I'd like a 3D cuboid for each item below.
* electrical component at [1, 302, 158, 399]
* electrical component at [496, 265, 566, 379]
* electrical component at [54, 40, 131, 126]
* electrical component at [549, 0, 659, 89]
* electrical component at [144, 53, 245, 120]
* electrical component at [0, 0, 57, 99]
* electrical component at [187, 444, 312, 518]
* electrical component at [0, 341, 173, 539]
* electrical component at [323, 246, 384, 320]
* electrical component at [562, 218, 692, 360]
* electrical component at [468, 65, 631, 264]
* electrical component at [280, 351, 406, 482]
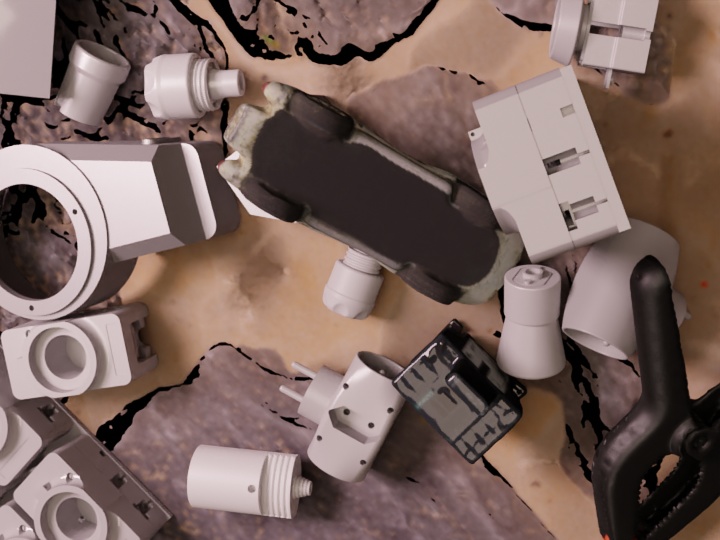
[{"bbox_3d":[-0.196,0.057,0.748,0.089,0.056,0.050,-9,96,13],"label":"electrical component"},{"bbox_3d":[0.108,0.030,0.675,0.044,0.044,0.065,3,117,12],"label":"electrical component"},{"bbox_3d":[-0.183,-0.126,0.729,0.040,0.040,0.046,31,109,6],"label":"electrical component"},{"bbox_3d":[0.146,-0.145,0.651,0.055,0.048,0.066,9,100,3],"label":"electrical component"},{"bbox_3d":[-0.108,-0.122,0.710,0.062,0.043,0.043,-2,97,11],"label":"electrical component"},{"bbox_3d":[-0.250,-0.211,0.699,0.105,0.060,0.186,4,99,-15],"label":"electrical component"},{"bbox_3d":[-0.073,0.146,0.740,0.081,0.043,0.043,4,99,12],"label":"electrical component"},{"bbox_3d":[-0.243,0.154,0.769,0.186,0.060,0.105,44,104,3],"label":"electrical component"},{"bbox_3d":[0.000,0.000,0.708,0.035,0.035,0.061,23,99,8],"label":"electrical component"},{"bbox_3d":[0.174,0.020,0.664,0.079,0.043,0.077,31,80,-22],"label":"electrical component"},{"bbox_3d":[0.107,-0.061,0.616,0.062,0.150,0.089,-20,93,14],"label":"electrical component"},{"bbox_3d":[-0.015,0.089,0.719,0.079,0.043,0.077,28,102,7],"label":"electrical component"}]
